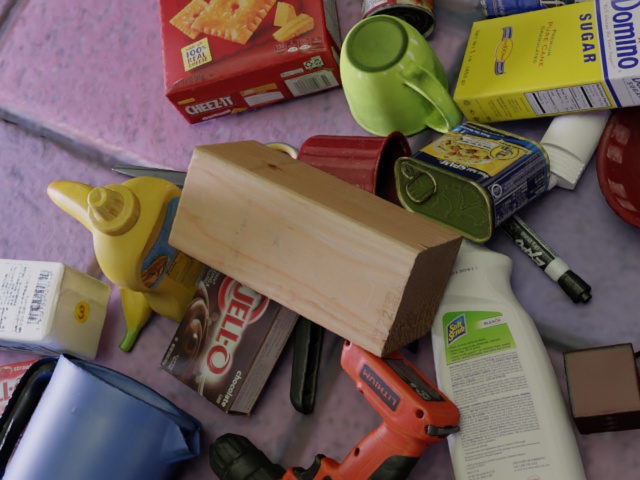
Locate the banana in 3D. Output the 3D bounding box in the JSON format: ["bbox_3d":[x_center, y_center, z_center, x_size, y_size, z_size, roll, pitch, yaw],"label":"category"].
[{"bbox_3d":[-0.199,0.006,1.005,0.069,0.037,0.198,-32,64,4],"label":"banana"}]

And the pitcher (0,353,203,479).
[{"bbox_3d":[-0.217,0.221,0.885,0.145,0.149,0.243,30,83,-16],"label":"pitcher"}]

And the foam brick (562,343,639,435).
[{"bbox_3d":[0.215,0.114,0.806,0.053,0.078,0.051,-10,68,16],"label":"foam brick"}]

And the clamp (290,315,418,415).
[{"bbox_3d":[-0.004,0.062,0.921,0.120,0.039,0.171,-36,60,3],"label":"clamp"}]

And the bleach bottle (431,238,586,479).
[{"bbox_3d":[0.143,0.102,0.842,0.103,0.068,0.251,-15,64,16],"label":"bleach bottle"}]

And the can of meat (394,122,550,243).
[{"bbox_3d":[0.127,-0.052,0.884,0.083,0.057,0.102,-34,40,-30],"label":"can of meat"}]

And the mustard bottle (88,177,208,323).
[{"bbox_3d":[-0.141,0.000,0.902,0.058,0.191,0.096,17,76,24],"label":"mustard bottle"}]

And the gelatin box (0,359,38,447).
[{"bbox_3d":[-0.283,0.152,0.982,0.089,0.030,0.073,-10,67,14],"label":"gelatin box"}]

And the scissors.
[{"bbox_3d":[-0.099,-0.070,1.013,0.202,0.016,0.096,26,79,25],"label":"scissors"}]

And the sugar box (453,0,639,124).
[{"bbox_3d":[0.205,-0.151,0.886,0.177,0.048,0.093,-6,54,36],"label":"sugar box"}]

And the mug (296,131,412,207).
[{"bbox_3d":[0.032,-0.057,0.932,0.082,0.093,0.117,5,41,25],"label":"mug"}]

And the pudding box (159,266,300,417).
[{"bbox_3d":[-0.076,0.082,0.917,0.090,0.039,0.113,27,94,37],"label":"pudding box"}]

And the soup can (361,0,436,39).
[{"bbox_3d":[0.070,-0.241,0.993,0.068,0.068,0.102,-8,67,15],"label":"soup can"}]

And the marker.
[{"bbox_3d":[0.181,0.008,0.889,0.020,0.020,0.121,-41,64,0],"label":"marker"}]

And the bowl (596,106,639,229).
[{"bbox_3d":[0.302,-0.070,0.839,0.162,0.055,0.162,-27,50,36],"label":"bowl"}]

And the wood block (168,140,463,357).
[{"bbox_3d":[-0.005,0.000,0.847,0.206,0.090,0.090,27,110,25],"label":"wood block"}]

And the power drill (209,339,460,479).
[{"bbox_3d":[0.008,0.167,0.840,0.185,0.057,0.188,41,108,30],"label":"power drill"}]

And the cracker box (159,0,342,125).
[{"bbox_3d":[-0.071,-0.235,1.035,0.164,0.072,0.214,-13,66,13],"label":"cracker box"}]

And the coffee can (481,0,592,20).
[{"bbox_3d":[0.217,-0.241,0.925,0.140,0.102,0.103,5,72,20],"label":"coffee can"}]
